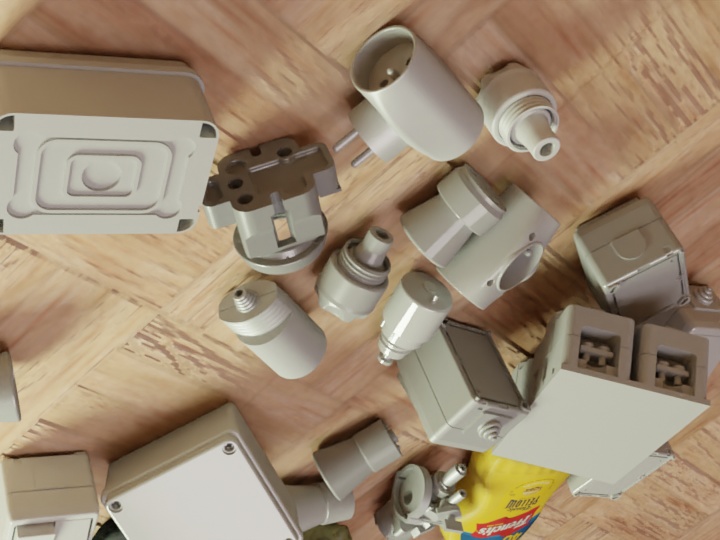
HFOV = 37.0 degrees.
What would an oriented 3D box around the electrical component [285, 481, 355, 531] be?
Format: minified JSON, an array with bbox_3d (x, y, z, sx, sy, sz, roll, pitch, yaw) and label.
[{"bbox_3d":[-0.038,0.195,0.890,0.065,0.044,0.044,-5,136,-30],"label":"electrical component"}]

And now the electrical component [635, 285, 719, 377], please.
[{"bbox_3d":[0.263,0.055,0.879,0.062,0.061,0.096,6,131,-32],"label":"electrical component"}]

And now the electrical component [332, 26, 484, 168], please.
[{"bbox_3d":[0.020,-0.089,0.617,0.079,0.043,0.077,-38,138,15],"label":"electrical component"}]

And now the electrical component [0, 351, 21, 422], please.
[{"bbox_3d":[-0.239,0.076,0.659,0.055,0.045,0.045,-10,137,-17],"label":"electrical component"}]

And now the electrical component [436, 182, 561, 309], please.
[{"bbox_3d":[0.100,-0.012,0.735,0.077,0.044,0.079,-49,154,8],"label":"electrical component"}]

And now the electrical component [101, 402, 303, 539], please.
[{"bbox_3d":[-0.114,0.171,0.783,0.109,0.056,0.108,-27,111,2],"label":"electrical component"}]

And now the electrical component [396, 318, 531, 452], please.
[{"bbox_3d":[0.075,0.092,0.796,0.062,0.096,0.061,17,126,-39],"label":"electrical component"}]

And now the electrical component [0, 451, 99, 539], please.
[{"bbox_3d":[-0.227,0.184,0.766,0.062,0.061,0.096,0,133,-27],"label":"electrical component"}]

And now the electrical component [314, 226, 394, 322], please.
[{"bbox_3d":[0.000,0.000,0.701,0.043,0.043,0.062,9,127,-34],"label":"electrical component"}]

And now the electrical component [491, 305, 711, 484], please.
[{"bbox_3d":[0.179,0.096,0.822,0.105,0.060,0.186,14,151,-2],"label":"electrical component"}]

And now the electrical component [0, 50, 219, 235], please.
[{"bbox_3d":[-0.137,-0.065,0.551,0.113,0.057,0.078,-1,134,-26],"label":"electrical component"}]

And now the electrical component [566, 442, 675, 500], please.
[{"bbox_3d":[0.225,0.166,0.983,0.062,0.061,0.096,12,135,-36],"label":"electrical component"}]

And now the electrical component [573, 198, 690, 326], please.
[{"bbox_3d":[0.200,-0.001,0.793,0.062,0.061,0.096,-27,146,4],"label":"electrical component"}]

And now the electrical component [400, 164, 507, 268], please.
[{"bbox_3d":[0.060,-0.035,0.693,0.055,0.045,0.045,-41,137,17],"label":"electrical component"}]

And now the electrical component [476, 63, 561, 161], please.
[{"bbox_3d":[0.098,-0.090,0.640,0.043,0.062,0.043,-14,138,-13],"label":"electrical component"}]

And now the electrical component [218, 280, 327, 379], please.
[{"bbox_3d":[-0.059,0.035,0.708,0.043,0.043,0.081,-32,139,7],"label":"electrical component"}]

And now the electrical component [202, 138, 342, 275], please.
[{"bbox_3d":[-0.050,-0.035,0.628,0.078,0.058,0.057,-19,136,-8],"label":"electrical component"}]

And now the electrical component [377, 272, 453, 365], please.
[{"bbox_3d":[0.034,0.037,0.759,0.040,0.040,0.078,6,131,-31],"label":"electrical component"}]

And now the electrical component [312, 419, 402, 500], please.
[{"bbox_3d":[0.000,0.149,0.862,0.065,0.044,0.044,-31,140,-1],"label":"electrical component"}]
